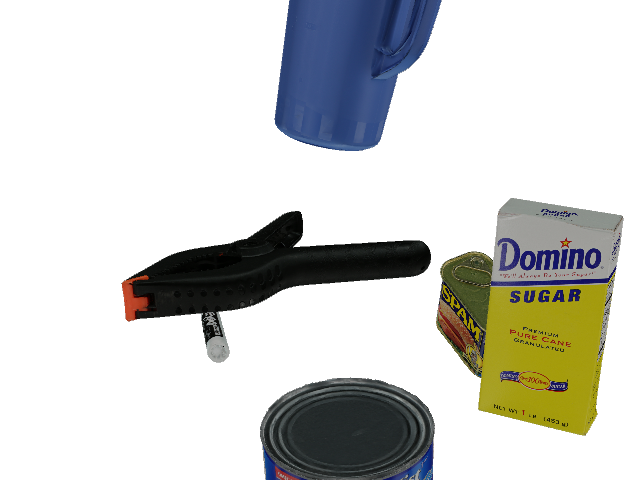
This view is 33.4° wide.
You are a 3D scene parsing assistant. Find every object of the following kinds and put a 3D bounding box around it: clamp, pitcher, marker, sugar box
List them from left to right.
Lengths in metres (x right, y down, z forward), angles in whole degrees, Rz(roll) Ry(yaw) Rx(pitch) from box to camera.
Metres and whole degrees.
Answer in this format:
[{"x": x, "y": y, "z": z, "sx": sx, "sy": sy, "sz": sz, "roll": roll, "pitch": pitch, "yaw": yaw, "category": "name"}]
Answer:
[{"x": -0.097, "y": 0.077, "z": 0.958, "sx": 0.020, "sy": 0.020, "sz": 0.121, "roll": 0, "pitch": 17, "yaw": -11, "category": "marker"}, {"x": -0.038, "y": 0.019, "z": 0.751, "sx": 0.209, "sy": 0.036, "sz": 0.165, "roll": -17, "pitch": 19, "yaw": -41, "category": "clamp"}, {"x": 0.035, "y": -0.211, "z": 1.016, "sx": 0.145, "sy": 0.243, "sz": 0.149, "roll": 11, "pitch": 18, "yaw": 0, "category": "pitcher"}, {"x": 0.182, "y": 0.061, "z": 0.852, "sx": 0.093, "sy": 0.176, "sz": 0.048, "roll": 10, "pitch": 23, "yaw": 23, "category": "sugar box"}]

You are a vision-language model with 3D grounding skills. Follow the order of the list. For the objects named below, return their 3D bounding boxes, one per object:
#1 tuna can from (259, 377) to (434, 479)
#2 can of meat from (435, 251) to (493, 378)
[{"x": 0.014, "y": 0.105, "z": 0.529, "sx": 0.086, "sy": 0.034, "sz": 0.086, "roll": -2, "pitch": 25, "yaw": 1, "category": "tuna can"}, {"x": 0.159, "y": 0.077, "z": 1.066, "sx": 0.057, "sy": 0.084, "sz": 0.102, "roll": -21, "pitch": 52, "yaw": -18, "category": "can of meat"}]
